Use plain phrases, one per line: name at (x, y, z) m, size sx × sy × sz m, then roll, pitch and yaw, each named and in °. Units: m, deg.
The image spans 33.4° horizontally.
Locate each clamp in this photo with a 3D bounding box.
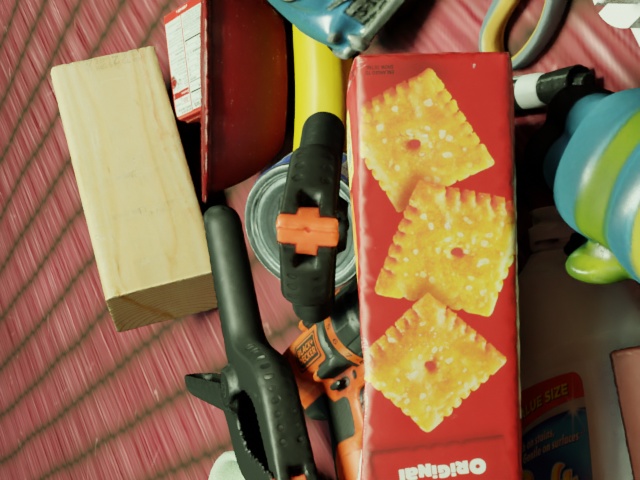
clamp at (-0.004, 0.001, 0.549) m, size 0.171 × 0.039 × 0.120 m, roll -69°, pitch -24°, yaw -77°
clamp at (-0.050, 0.101, 0.709) m, size 0.210 × 0.036 × 0.165 m, roll -117°, pitch 31°, yaw -43°

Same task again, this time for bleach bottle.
bleach bottle at (0.120, 0.110, 0.488) m, size 0.103 × 0.068 × 0.251 m, roll 161°, pitch 104°, yaw -64°

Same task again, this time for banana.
banana at (-0.004, -0.082, 0.689) m, size 0.070 × 0.037 × 0.198 m, roll 29°, pitch 120°, yaw 53°

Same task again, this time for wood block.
wood block at (-0.151, -0.042, 0.875) m, size 0.091 × 0.090 × 0.206 m, roll 100°, pitch 154°, yaw -68°

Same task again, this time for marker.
marker at (0.093, -0.073, 0.541) m, size 0.121 × 0.020 × 0.020 m, roll 2°, pitch 96°, yaw 59°

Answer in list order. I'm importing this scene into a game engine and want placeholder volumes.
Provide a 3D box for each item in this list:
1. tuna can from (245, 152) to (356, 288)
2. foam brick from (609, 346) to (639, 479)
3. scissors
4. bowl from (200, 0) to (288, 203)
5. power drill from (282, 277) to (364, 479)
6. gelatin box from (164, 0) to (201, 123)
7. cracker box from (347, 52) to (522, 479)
tuna can at (-0.003, -0.012, 0.658) m, size 0.086 × 0.033 × 0.086 m, roll 9°, pitch 114°, yaw 21°
foam brick at (0.157, 0.076, 0.423) m, size 0.051 × 0.052 × 0.078 m, roll -18°, pitch 80°, yaw 59°
scissors at (0.109, -0.175, 0.498) m, size 0.096 × 0.016 × 0.202 m, roll 55°, pitch 139°, yaw 41°
bowl at (-0.053, -0.106, 0.722) m, size 0.162 × 0.055 × 0.162 m, roll 179°, pitch 90°, yaw -83°
power drill at (0.041, 0.116, 0.629) m, size 0.185 × 0.057 × 0.188 m, roll 130°, pitch 130°, yaw -56°
gelatin box at (-0.091, -0.142, 0.837) m, size 0.073 × 0.030 × 0.089 m, roll -9°, pitch 88°, yaw 59°
cracker box at (0.049, 0.038, 0.489) m, size 0.164 × 0.072 × 0.214 m, roll 50°, pitch -140°, yaw -84°
